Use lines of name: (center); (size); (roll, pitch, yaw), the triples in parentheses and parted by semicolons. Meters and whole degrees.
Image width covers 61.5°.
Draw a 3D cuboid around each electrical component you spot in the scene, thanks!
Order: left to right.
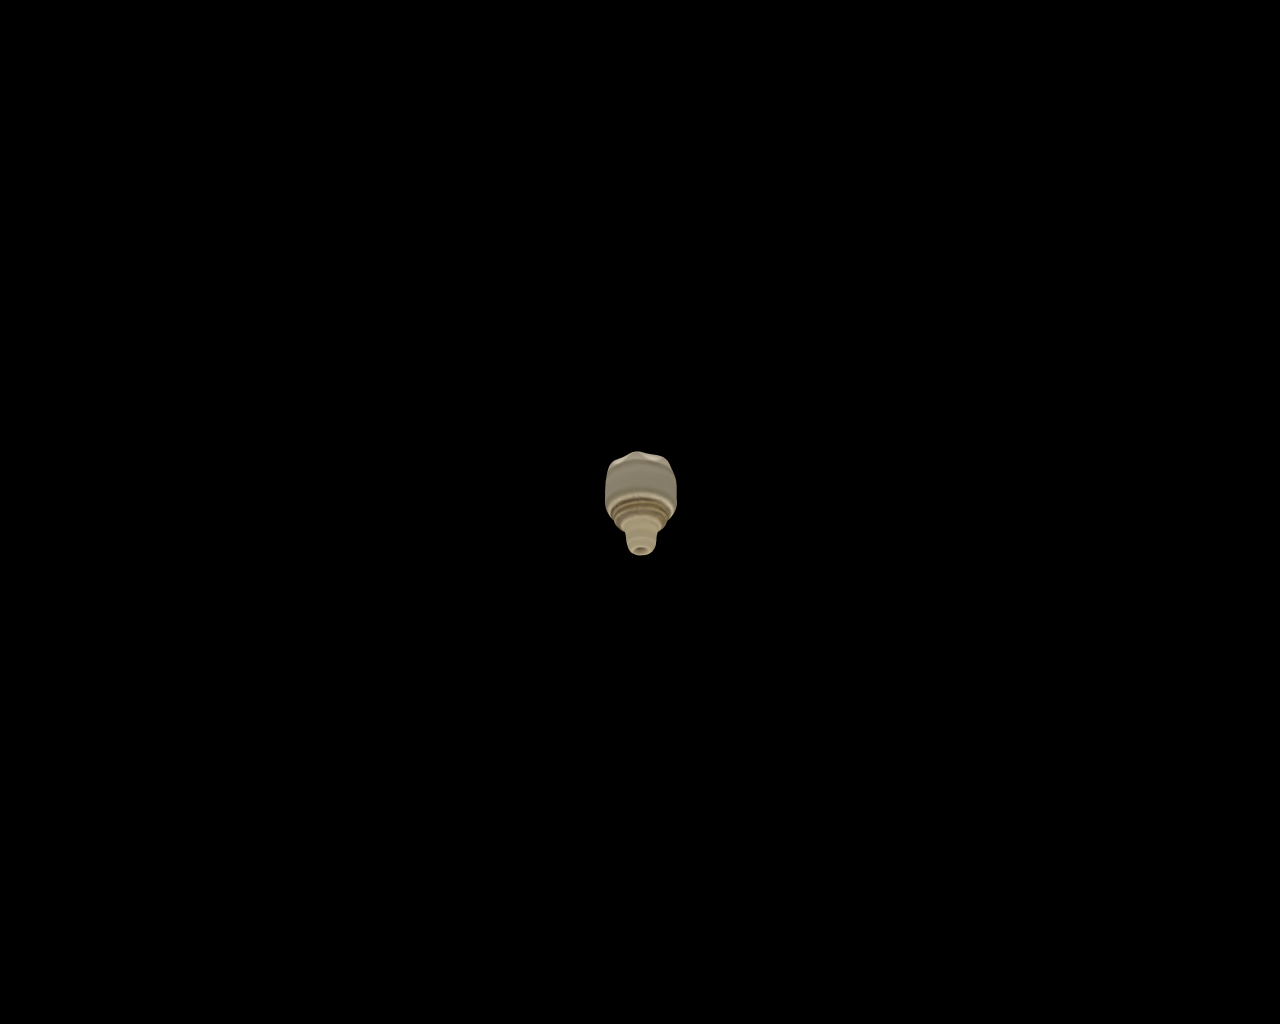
electrical component: (0.001, -0.003, 0.650); (0.043, 0.062, 0.043); (0, -31, 0)
